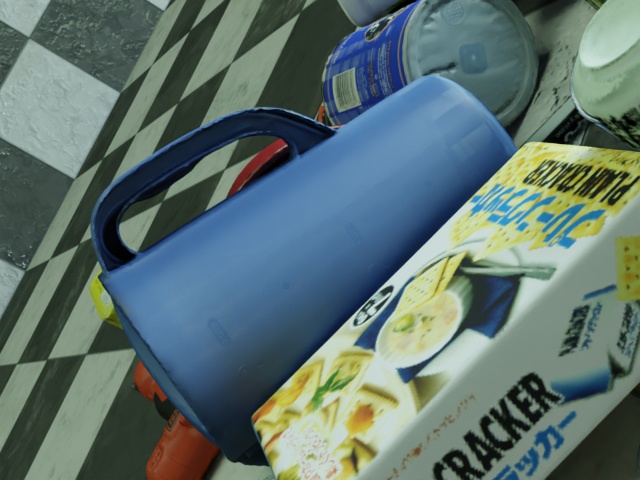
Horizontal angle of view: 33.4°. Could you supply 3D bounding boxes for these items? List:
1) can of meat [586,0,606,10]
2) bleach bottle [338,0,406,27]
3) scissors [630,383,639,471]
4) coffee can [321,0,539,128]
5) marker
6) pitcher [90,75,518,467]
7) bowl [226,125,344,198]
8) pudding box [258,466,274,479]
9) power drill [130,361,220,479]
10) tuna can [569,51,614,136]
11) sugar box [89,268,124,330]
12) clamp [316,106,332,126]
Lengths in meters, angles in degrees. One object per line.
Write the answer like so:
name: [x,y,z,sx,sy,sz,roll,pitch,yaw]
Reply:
can of meat: [0.163,-0.182,0.652,0.057,0.102,0.084,-51,23,20]
bleach bottle: [0.126,-0.256,0.816,0.251,0.068,0.102,-27,12,21]
scissors: [0.191,0.014,0.433,0.202,0.016,0.096,-55,20,11]
coffee can: [0.075,-0.118,0.770,0.102,0.102,0.140,-64,20,-13]
marker: [0.154,-0.078,0.645,0.121,0.020,0.020,-48,23,29]
pitcher: [-0.004,0.001,0.627,0.242,0.149,0.145,-36,55,-11]
bowl: [-0.008,-0.016,0.728,0.162,0.161,0.055,-55,42,12]
pudding box: [0.004,0.132,0.649,0.090,0.039,0.113,-36,18,45]
power drill: [-0.104,0.111,0.940,0.184,0.057,0.188,-59,20,4]
tuna can: [0.177,-0.094,0.570,0.086,0.033,0.086,-38,38,38]
sugar box: [-0.073,0.068,0.753,0.048,0.176,0.093,-61,20,1]
clamp: [0.005,-0.018,0.838,0.120,0.039,0.171,20,102,63]
